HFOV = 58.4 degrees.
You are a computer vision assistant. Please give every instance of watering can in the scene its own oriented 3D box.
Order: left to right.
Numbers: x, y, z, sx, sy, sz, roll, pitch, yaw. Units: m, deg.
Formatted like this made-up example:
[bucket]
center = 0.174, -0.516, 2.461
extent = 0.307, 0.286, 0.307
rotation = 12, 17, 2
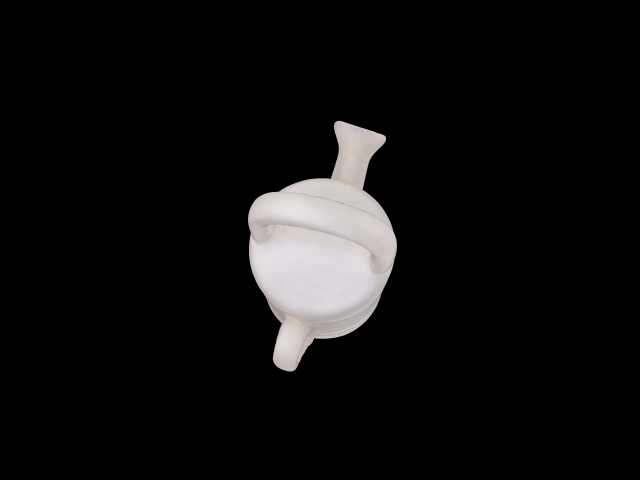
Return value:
[watering can]
center = 0.001, 0.001, 0.400
extent = 0.101, 0.194, 0.173
rotation = -4, 74, -1
